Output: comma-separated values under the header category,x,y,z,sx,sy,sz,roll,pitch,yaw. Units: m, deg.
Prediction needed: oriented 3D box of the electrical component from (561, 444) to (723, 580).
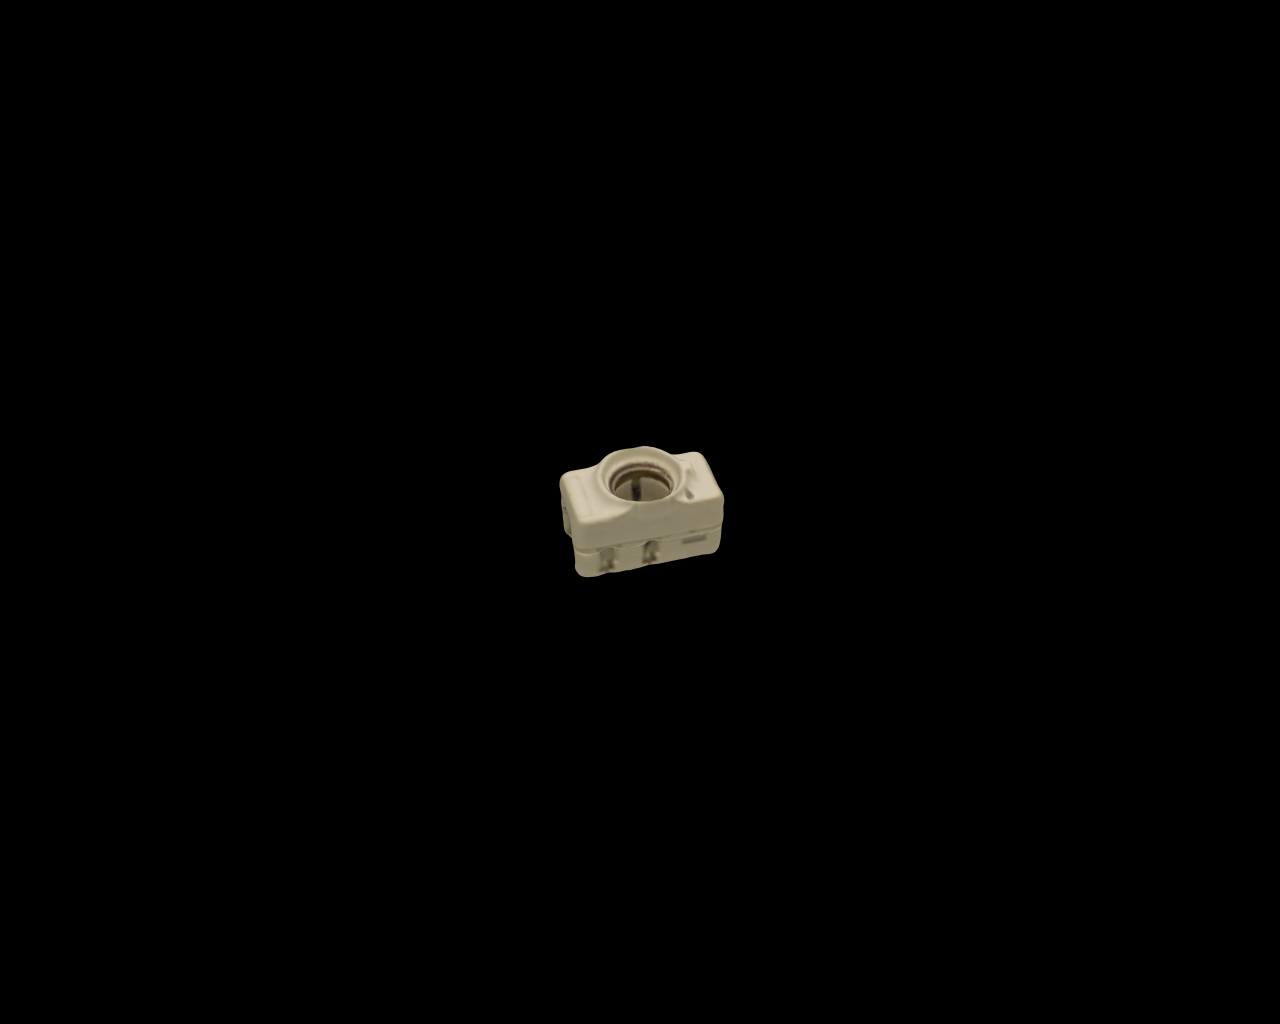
category,x,y,z,sx,sy,sz,roll,pitch,yaw
electrical component,0.001,-0.003,0.650,0.089,0.055,0.050,-10,43,-11
